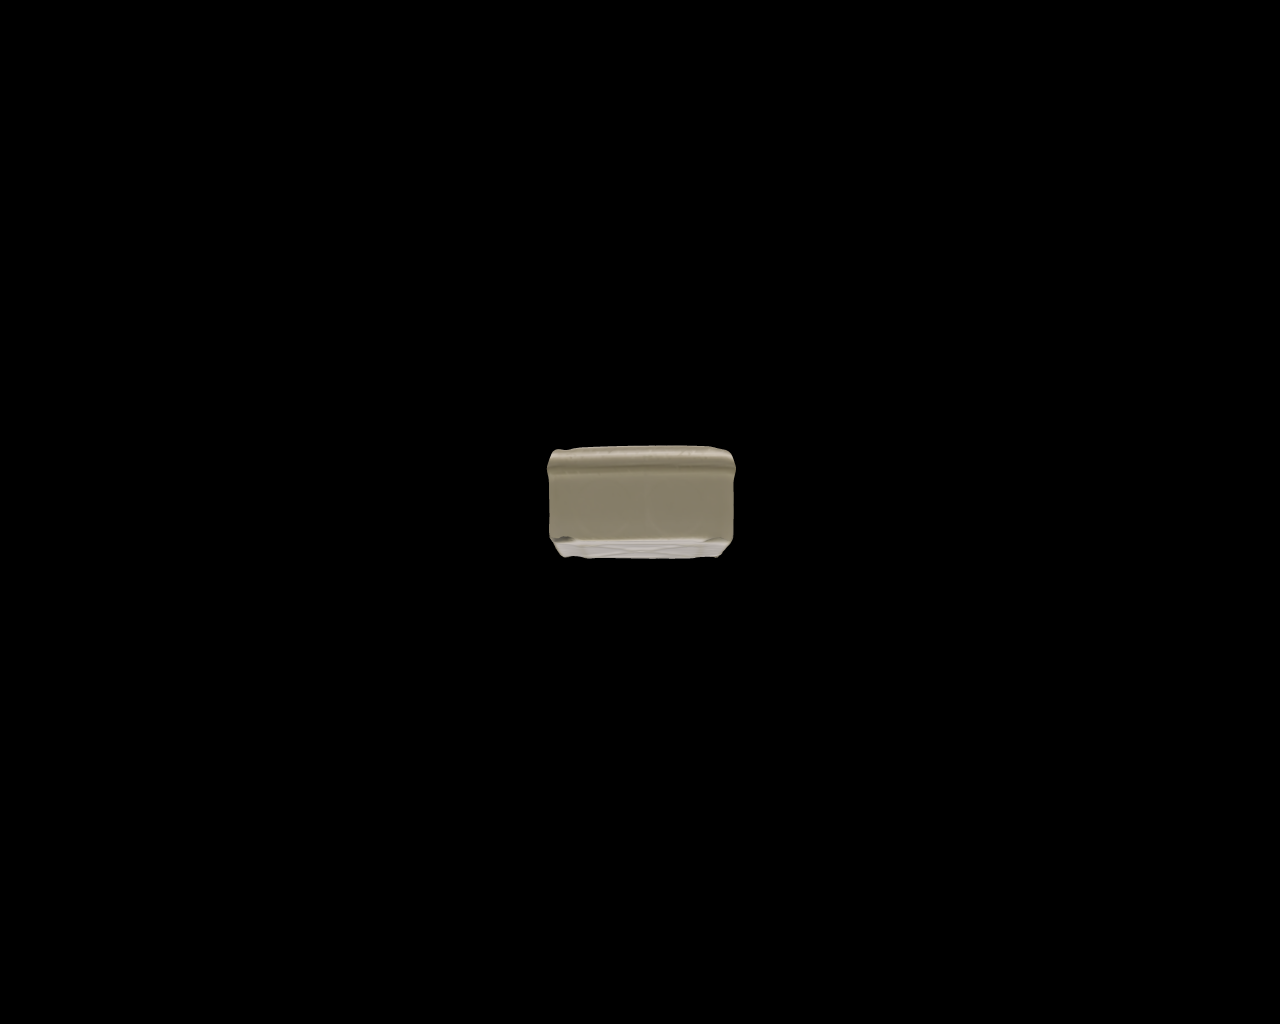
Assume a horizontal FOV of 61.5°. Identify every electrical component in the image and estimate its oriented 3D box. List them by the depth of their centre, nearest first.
[{"bbox_3d":[0.001,-0.003,0.650,0.109,0.056,0.108,0,-9,0],"label":"electrical component"}]
